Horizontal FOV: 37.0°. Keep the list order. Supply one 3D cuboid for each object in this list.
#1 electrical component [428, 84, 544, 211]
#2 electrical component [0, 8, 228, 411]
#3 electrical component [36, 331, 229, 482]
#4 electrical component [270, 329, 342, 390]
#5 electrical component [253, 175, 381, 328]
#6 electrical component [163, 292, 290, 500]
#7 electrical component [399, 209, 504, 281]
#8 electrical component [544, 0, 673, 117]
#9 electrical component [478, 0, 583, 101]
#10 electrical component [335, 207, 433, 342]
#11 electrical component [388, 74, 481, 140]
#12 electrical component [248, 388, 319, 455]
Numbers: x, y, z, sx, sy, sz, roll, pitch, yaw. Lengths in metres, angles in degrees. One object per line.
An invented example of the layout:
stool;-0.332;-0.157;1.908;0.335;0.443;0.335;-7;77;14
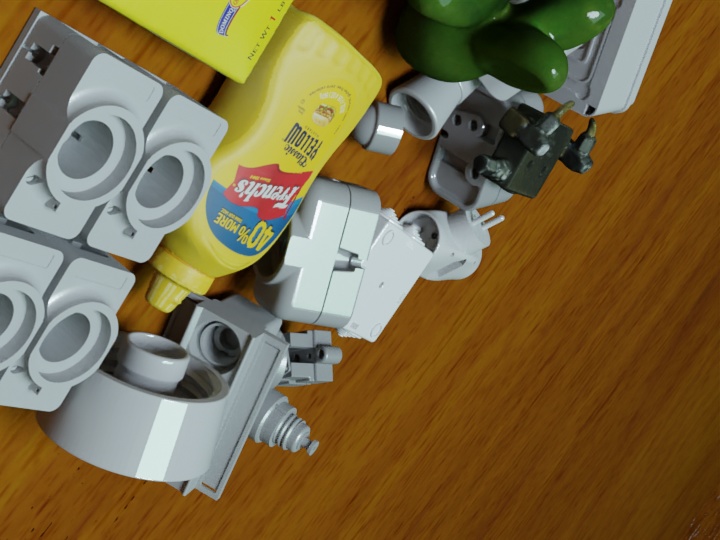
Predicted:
electrical component;0.100;-0.099;0.832;0.059;0.054;0.095;-16;132;-46
electrical component;-0.158;-0.021;0.551;0.186;0.060;0.105;-58;149;5
electrical component;-0.130;0.072;0.638;0.108;0.108;0.060;6;109;-55
electrical component;-0.056;0.063;0.775;0.055;0.066;0.048;7;75;-43
electrical component;-0.033;-0.014;0.711;0.059;0.054;0.095;11;99;-30
electrical component;-0.101;0.080;0.720;0.121;0.079;0.063;-65;169;16
electrical component;0.077;-0.027;0.861;0.079;0.043;0.077;-28;158;24
electrical component;0.188;-0.186;0.846;0.057;0.078;0.113;-17;133;-42
electrical component;0.121;-0.167;0.757;0.059;0.053;0.095;-32;-172;40
electrical component;0.000;0.000;0.796;0.099;0.048;0.100;-56;149;2
electrical component;0.057;-0.128;0.759;0.065;0.044;0.044;-45;148;-25
electrical component;-0.065;0.110;0.791;0.040;0.078;0.040;-51;162;-24
